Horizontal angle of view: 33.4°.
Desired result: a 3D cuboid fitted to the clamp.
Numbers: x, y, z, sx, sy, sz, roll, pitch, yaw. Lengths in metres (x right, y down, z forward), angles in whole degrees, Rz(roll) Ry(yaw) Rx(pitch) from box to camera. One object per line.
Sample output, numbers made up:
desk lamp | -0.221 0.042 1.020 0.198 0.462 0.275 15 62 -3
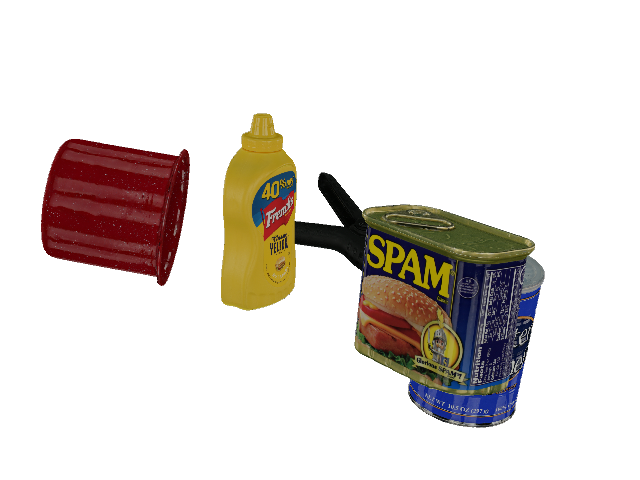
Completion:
clamp | 0.037 -0.003 1.260 0.210 0.036 0.164 32 39 23

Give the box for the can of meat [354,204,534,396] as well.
can of meat | 0.066 0.032 0.604 0.057 0.084 0.102 -7 19 -38

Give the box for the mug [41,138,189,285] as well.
mug | -0.136 -0.026 0.726 0.081 0.093 0.117 10 19 -1

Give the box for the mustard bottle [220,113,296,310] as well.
mustard bottle | -0.060 -0.032 1.076 0.058 0.192 0.096 13 21 31

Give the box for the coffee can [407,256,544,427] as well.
coffee can | 0.140 0.084 0.975 0.103 0.140 0.103 6 23 -3
